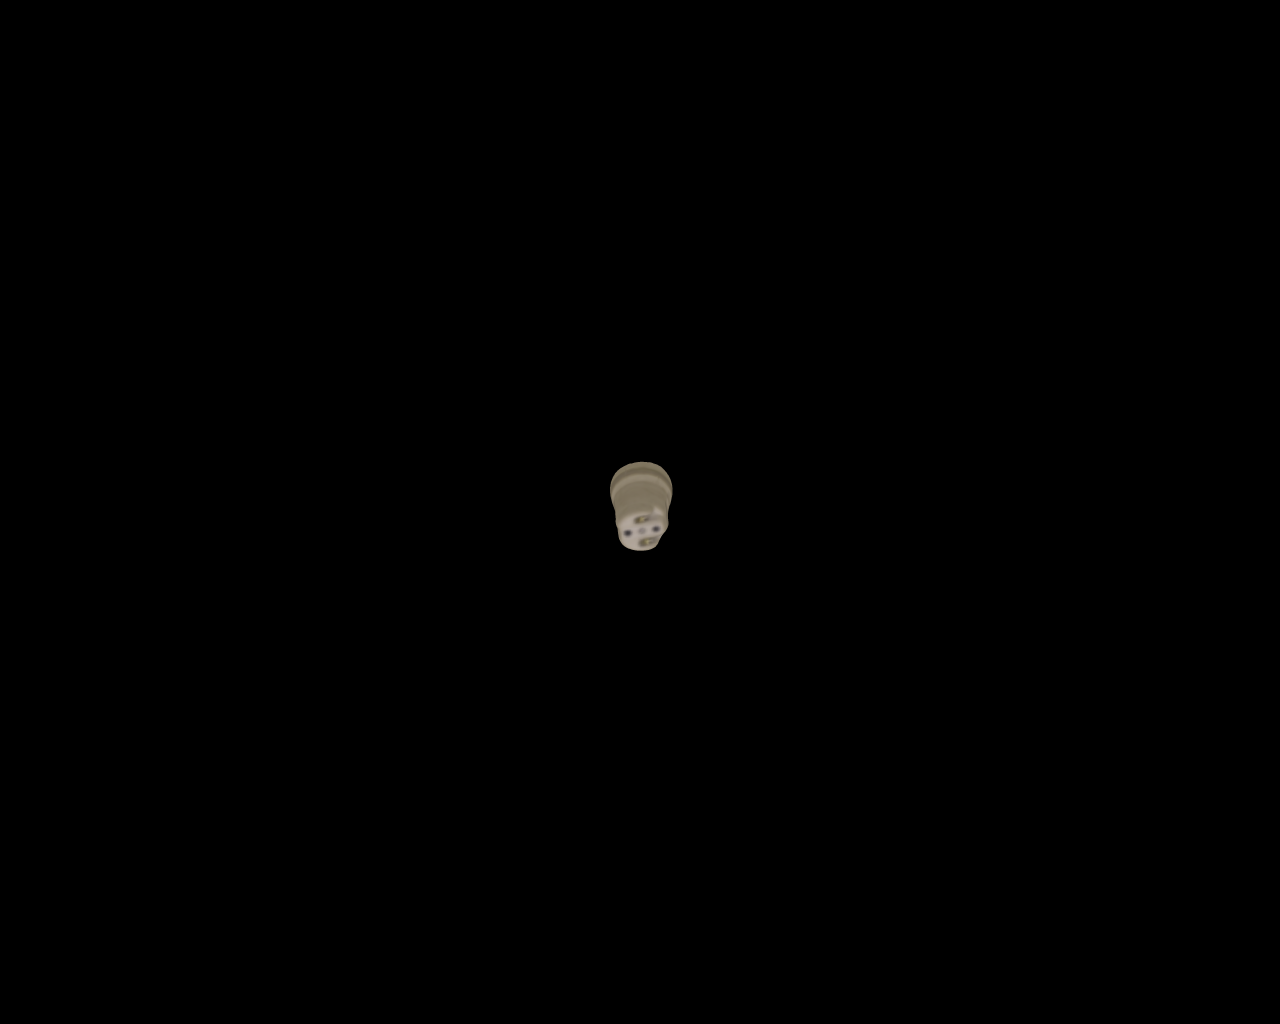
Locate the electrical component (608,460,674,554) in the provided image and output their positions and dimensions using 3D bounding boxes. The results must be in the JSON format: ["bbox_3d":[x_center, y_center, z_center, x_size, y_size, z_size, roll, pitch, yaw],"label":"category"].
[{"bbox_3d":[0.001,-0.003,0.650,0.040,0.040,0.046,0,40,0],"label":"electrical component"}]
